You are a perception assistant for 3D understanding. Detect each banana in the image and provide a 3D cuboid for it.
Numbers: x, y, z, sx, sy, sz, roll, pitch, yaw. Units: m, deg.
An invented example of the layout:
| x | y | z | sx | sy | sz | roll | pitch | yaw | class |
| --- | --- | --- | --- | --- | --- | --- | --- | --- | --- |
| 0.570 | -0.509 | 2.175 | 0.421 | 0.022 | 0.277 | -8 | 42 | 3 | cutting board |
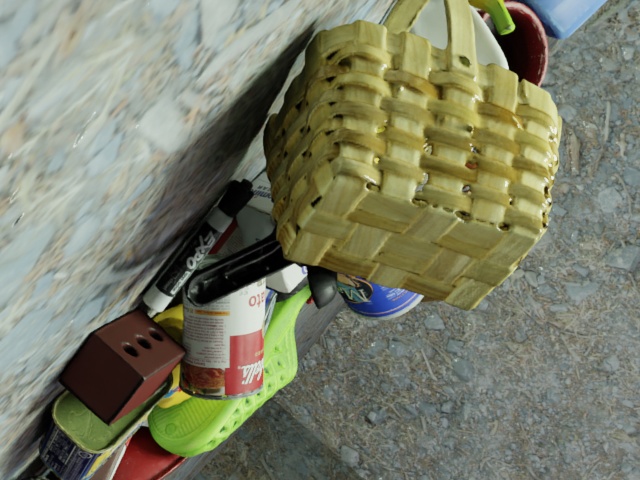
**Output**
| x | y | z | sx | sy | sz | roll | pitch | yaw | class |
| --- | --- | --- | --- | --- | --- | --- | --- | --- | --- |
| 0.121 | -0.202 | 0.828 | 0.037 | 0.069 | 0.197 | -17 | -164 | 14 | banana |

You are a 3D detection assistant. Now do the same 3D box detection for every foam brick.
| x | y | z | sx | sy | sz | roll | pitch | yaw | class |
| --- | --- | --- | --- | --- | --- | --- | --- | --- | --- |
| -0.145 | 0.093 | 0.795 | 0.051 | 0.053 | 0.078 | -51 | 174 | 18 | foam brick |

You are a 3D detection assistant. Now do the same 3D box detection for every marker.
| x | y | z | sx | sy | sz | roll | pitch | yaw | class |
| --- | --- | --- | --- | --- | --- | --- | --- | --- | --- |
| -0.090 | 0.003 | 0.795 | 0.121 | 0.020 | 0.020 | -51 | 174 | 12 | marker |

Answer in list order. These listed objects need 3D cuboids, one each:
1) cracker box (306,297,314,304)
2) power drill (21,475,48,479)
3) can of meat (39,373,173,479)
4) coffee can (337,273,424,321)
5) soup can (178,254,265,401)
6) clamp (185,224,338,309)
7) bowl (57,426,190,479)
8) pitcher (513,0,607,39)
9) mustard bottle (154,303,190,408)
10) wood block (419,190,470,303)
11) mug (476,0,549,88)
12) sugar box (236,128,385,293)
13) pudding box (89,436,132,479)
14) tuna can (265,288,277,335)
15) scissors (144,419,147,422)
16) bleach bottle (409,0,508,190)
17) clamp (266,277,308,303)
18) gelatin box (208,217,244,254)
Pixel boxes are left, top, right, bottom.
| x | y | z | sx | sy | sz | roll | pitch | yaw | class |
| --- | --- | --- | --- | --- | --- | --- | --- | --- | --- |
| 0.039 | -0.030 | 1.282 | 0.164 | 0.072 | 0.214 | -46 | 174 | -28 | cracker box |
| -0.300 | 0.288 | 0.863 | 0.185 | 0.057 | 0.187 | -56 | 171 | 21 | power drill |
| -0.175 | 0.141 | 0.862 | 0.102 | 0.057 | 0.084 | -44 | 174 | -39 | can of meat |
| 0.045 | 0.004 | 1.088 | 0.102 | 0.103 | 0.140 | -48 | 139 | -12 | coffee can |
| -0.077 | 0.067 | 0.842 | 0.068 | 0.068 | 0.102 | -33 | 126 | -70 | soup can |
| -0.003 | 0.004 | 0.770 | 0.171 | 0.120 | 0.039 | -39 | 127 | -40 | clamp |
| -0.209 | 0.233 | 1.070 | 0.162 | 0.055 | 0.162 | -32 | 179 | -1 | bowl |
| 0.261 | -0.309 | 0.965 | 0.243 | 0.149 | 0.145 | -47 | -169 | 9 | pitcher |
| -0.126 | 0.100 | 0.950 | 0.096 | 0.058 | 0.192 | -47 | 173 | -12 | mustard bottle |
| 0.137 | 0.012 | 1.255 | 0.090 | 0.091 | 0.206 | -43 | -173 | -15 | wood block |
| 0.155 | -0.161 | 0.980 | 0.082 | 0.117 | 0.093 | 10 | -113 | 56 | mug |
| 0.004 | -0.045 | 0.894 | 0.176 | 0.048 | 0.093 | -49 | 144 | -33 | sugar box |
| -0.200 | 0.197 | 0.959 | 0.113 | 0.039 | 0.090 | -68 | -174 | -33 | pudding box |
| -0.067 | 0.080 | 0.939 | 0.086 | 0.034 | 0.086 | 21 | 87 | -88 | tuna can |
| -0.168 | 0.165 | 1.257 | 0.096 | 0.016 | 0.201 | -52 | 173 | 28 | scissors |
| 0.100 | -0.095 | 0.945 | 0.068 | 0.102 | 0.251 | -17 | 152 | -12 | bleach bottle |
| -0.006 | 0.001 | 0.987 | 0.210 | 0.036 | 0.165 | -42 | -144 | 0 | clamp |
| -0.070 | 0.010 | 0.931 | 0.073 | 0.030 | 0.089 | -51 | 173 | 18 | gelatin box |
